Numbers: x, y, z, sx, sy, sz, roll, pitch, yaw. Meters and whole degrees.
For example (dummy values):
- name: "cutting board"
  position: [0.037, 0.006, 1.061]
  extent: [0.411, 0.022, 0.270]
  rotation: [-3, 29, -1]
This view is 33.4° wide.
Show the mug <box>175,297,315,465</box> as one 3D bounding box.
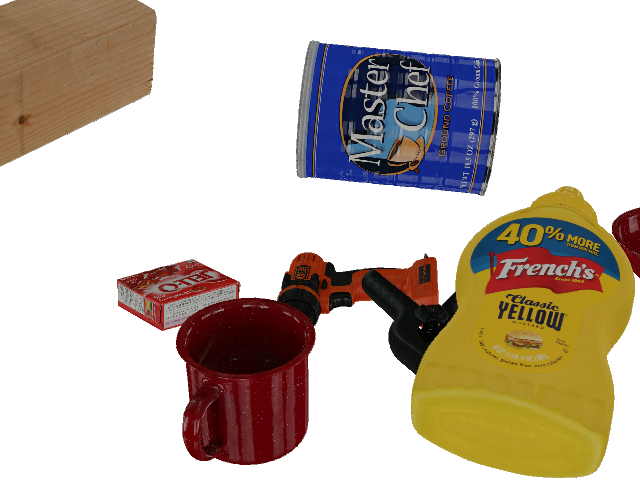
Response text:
- name: "mug"
  position: [-0.055, 0.103, 0.720]
  extent: [0.093, 0.081, 0.117]
  rotation: [13, 33, 23]

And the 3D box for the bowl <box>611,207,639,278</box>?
- name: "bowl"
  position: [0.395, 0.017, 1.153]
  extent: [0.162, 0.055, 0.162]
  rotation: [0, 26, 0]

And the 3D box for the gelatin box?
- name: "gelatin box"
  position: [-0.129, 0.048, 0.974]
  extent: [0.089, 0.030, 0.073]
  rotation: [-15, 26, -39]

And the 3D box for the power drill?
- name: "power drill"
  position: [0.043, 0.068, 1.236]
  extent: [0.188, 0.057, 0.184]
  rotation: [1, 28, 6]

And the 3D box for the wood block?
- name: "wood block"
  position: [-0.245, -0.145, 0.913]
  extent: [0.090, 0.091, 0.205]
  rotation: [31, 42, 22]

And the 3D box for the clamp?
- name: "clamp"
  position: [0.111, 0.075, 0.990]
  extent: [0.120, 0.039, 0.171]
  rotation: [-7, 32, -6]

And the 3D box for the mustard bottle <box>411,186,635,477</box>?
- name: "mustard bottle"
  position: [0.118, 0.035, 0.577]
  extent: [0.096, 0.058, 0.191]
  rotation: [10, 43, 17]

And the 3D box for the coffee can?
- name: "coffee can"
  position: [0.057, -0.091, 0.797]
  extent: [0.140, 0.103, 0.103]
  rotation: [6, 0, 3]
